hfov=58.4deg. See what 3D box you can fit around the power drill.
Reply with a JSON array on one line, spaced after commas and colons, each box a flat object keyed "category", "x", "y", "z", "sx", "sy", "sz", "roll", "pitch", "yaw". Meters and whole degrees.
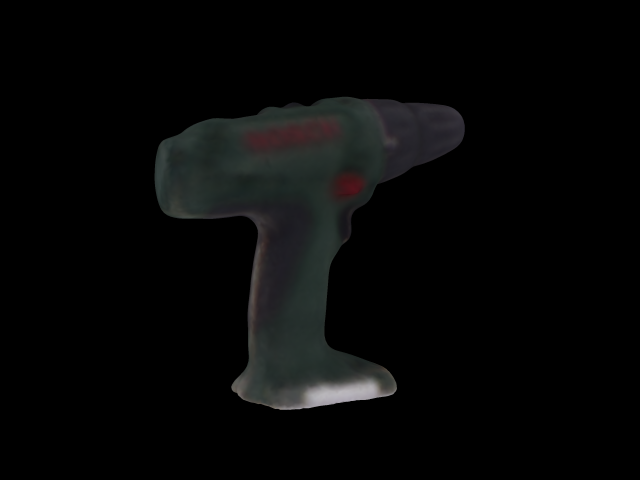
[{"category": "power drill", "x": 0.004, "y": 0.001, "z": 0.400, "sx": 0.230, "sy": 0.208, "sz": 0.075, "roll": 0, "pitch": 0, "yaw": -25}]
